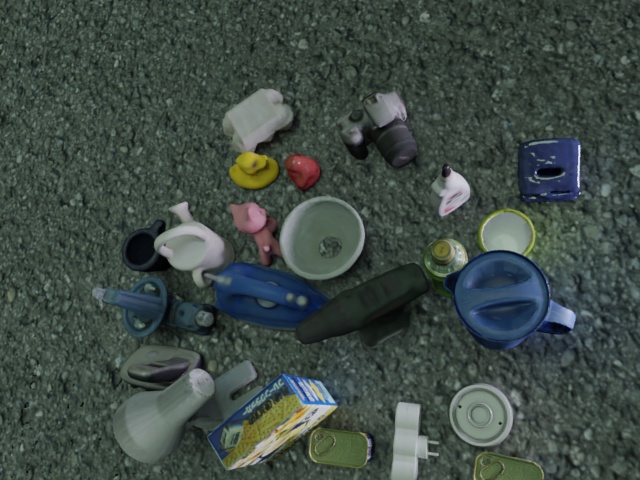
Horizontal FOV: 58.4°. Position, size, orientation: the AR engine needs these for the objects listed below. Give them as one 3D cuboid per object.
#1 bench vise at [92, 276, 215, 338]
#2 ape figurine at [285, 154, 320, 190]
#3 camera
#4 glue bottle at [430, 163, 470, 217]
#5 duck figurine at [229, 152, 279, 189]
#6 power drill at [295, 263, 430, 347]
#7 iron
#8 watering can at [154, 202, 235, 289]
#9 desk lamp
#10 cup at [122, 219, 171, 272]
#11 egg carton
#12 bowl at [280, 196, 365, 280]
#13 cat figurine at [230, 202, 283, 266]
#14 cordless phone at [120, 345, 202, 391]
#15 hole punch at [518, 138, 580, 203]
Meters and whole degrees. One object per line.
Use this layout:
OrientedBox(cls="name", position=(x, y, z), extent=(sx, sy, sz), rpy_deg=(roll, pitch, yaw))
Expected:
OrientedBox(cls="bench vise", position=(-0.311, 0.119, 1.093), extent=(0.207, 0.220, 0.121), rpy_deg=(-10, 71, 13))
OrientedBox(cls="ape figurine", position=(-0.044, -0.145, 1.165), extent=(0.076, 0.092, 0.078), rpy_deg=(-8, 72, 14))
OrientedBox(cls="camera", position=(0.119, -0.210, 1.132), extent=(0.143, 0.101, 0.136), rpy_deg=(-29, 68, 6))
OrientedBox(cls="glue bottle", position=(0.230, -0.097, 1.027), extent=(0.078, 0.173, 0.037), rpy_deg=(-39, 67, 2))
OrientedBox(cls="duck figurine", position=(-0.147, -0.154, 1.200), extent=(0.104, 0.086, 0.077), rpy_deg=(-8, 72, 14))
OrientedBox(cls="power drill", position=(0.084, 0.125, 0.983), extent=(0.229, 0.209, 0.075), rpy_deg=(-32, 68, 5))
OrientedBox(cls="iron", position=(-0.088, 0.104, 1.076), extent=(0.257, 0.142, 0.119), rpy_deg=(11, 77, 19))
OrientedBox(cls="watering can", position=(-0.255, 0.009, 1.124), extent=(0.101, 0.194, 0.172), rpy_deg=(-43, 67, 1))
OrientedBox(cls="desk lamp", position=(-0.227, 0.295, 1.019), extent=(0.203, 0.214, 0.117), rpy_deg=(-35, 67, 4))
OrientedBox(cls="cup", position=(-0.345, 0.018, 1.200), extent=(0.091, 0.095, 0.118), rpy_deg=(25, 82, 21))
OrientedBox(cls="egg carton", position=(-0.134, -0.256, 1.236), extent=(0.150, 0.069, 0.107), rpy_deg=(-34, 68, 4))
OrientedBox(cls="bowl", position=(0.010, 0.004, 1.114), extent=(0.167, 0.075, 0.167), rpy_deg=(-5, 73, 15))
OrientedBox(cls="cat figurine", position=(-0.125, -0.022, 1.137), extent=(0.067, 0.118, 0.127), rpy_deg=(-31, 68, 6))
OrientedBox(cls="cordless phone", position=(-0.323, 0.240, 1.079), extent=(0.147, 0.185, 0.094), rpy_deg=(3, 75, 17))
OrientedBox(cls="hole punch", position=(0.412, -0.123, 1.027), extent=(0.108, 0.091, 0.101), rpy_deg=(-2, 73, 16))
